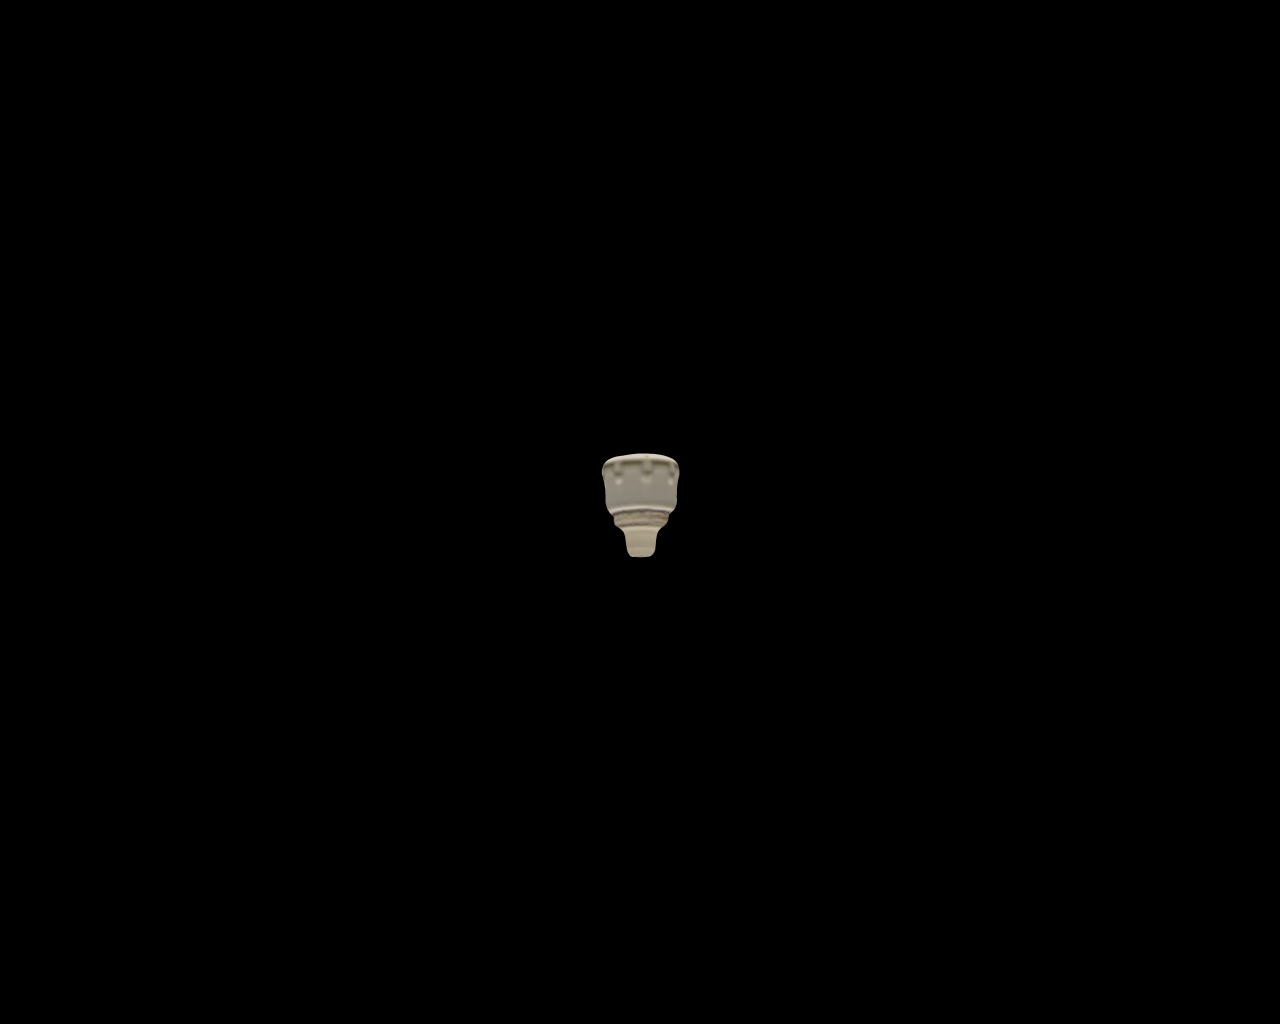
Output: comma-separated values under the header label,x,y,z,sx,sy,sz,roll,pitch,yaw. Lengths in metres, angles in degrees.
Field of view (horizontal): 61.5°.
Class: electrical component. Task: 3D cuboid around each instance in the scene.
label,x,y,z,sx,sy,sz,roll,pitch,yaw
electrical component,0.001,-0.003,0.650,0.048,0.062,0.048,0,-7,0
